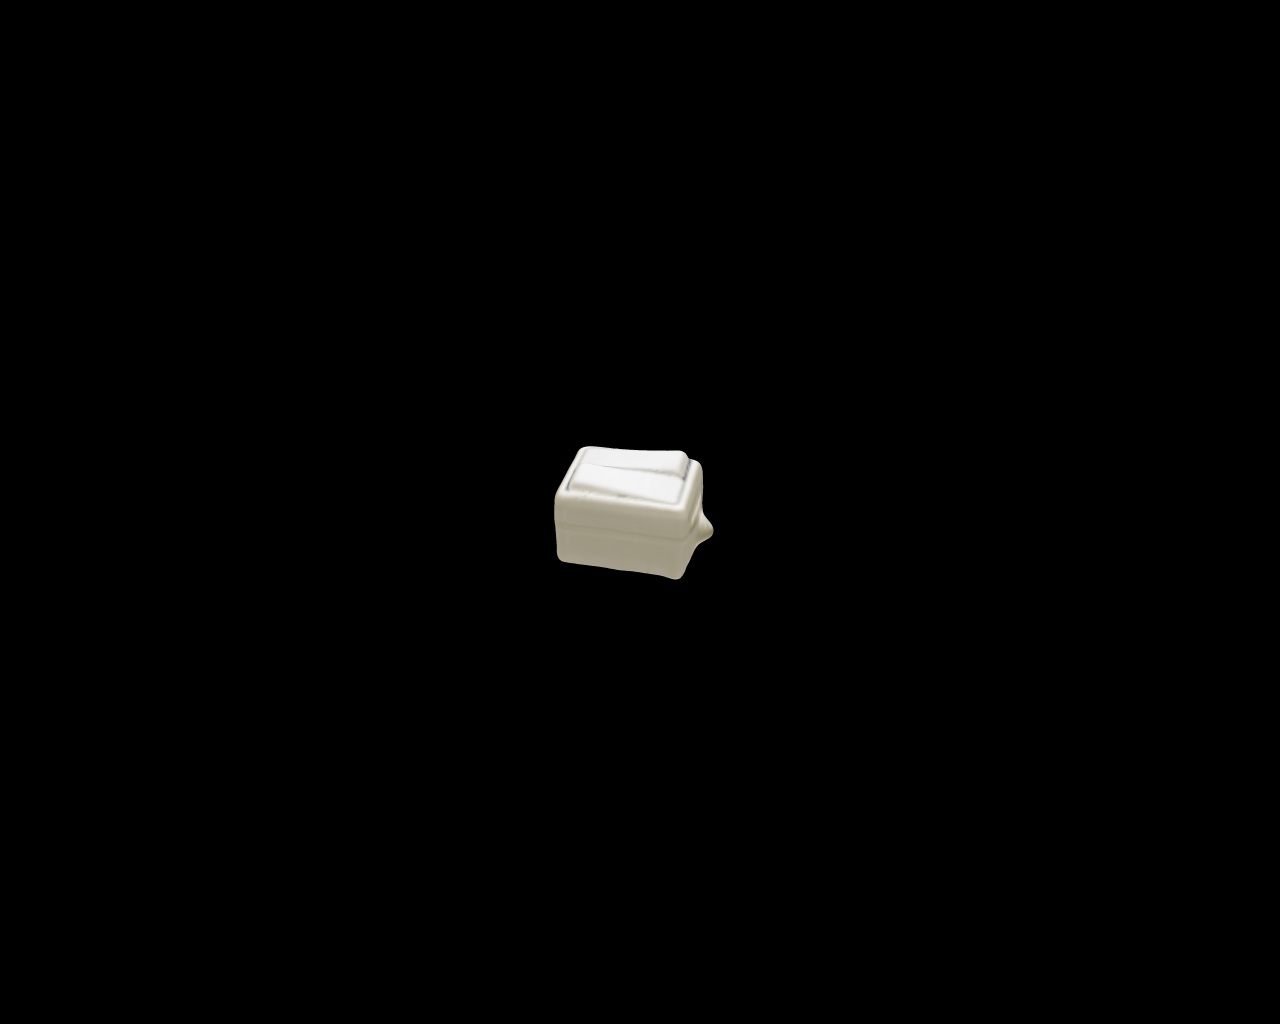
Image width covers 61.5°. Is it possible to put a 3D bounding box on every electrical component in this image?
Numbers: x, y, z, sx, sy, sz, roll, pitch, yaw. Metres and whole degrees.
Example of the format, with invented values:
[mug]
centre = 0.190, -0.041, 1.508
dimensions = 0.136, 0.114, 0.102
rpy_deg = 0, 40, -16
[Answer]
[electrical component]
centre = 0.001, -0.003, 0.650
dimensions = 0.096, 0.061, 0.062
rpy_deg = 8, 36, 11
